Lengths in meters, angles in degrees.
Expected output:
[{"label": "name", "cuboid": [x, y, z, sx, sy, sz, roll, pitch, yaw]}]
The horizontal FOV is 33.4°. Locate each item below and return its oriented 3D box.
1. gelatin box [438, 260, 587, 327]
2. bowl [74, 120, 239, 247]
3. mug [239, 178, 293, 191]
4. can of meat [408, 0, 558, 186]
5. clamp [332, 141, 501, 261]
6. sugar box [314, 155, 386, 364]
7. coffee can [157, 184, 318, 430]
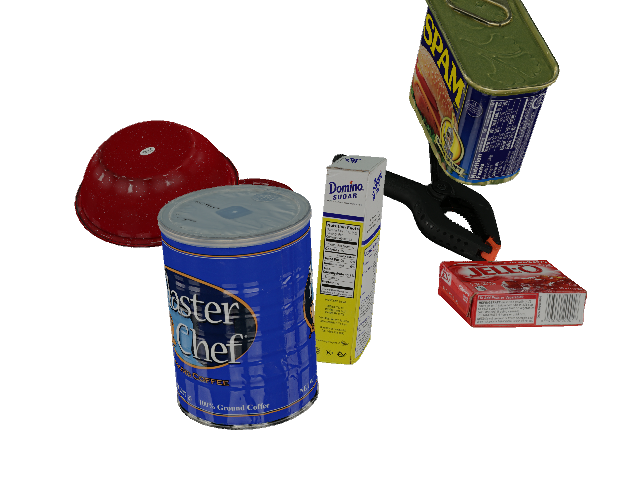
[{"label": "gelatin box", "cuboid": [0.139, 0.038, 0.785, 0.089, 0.030, 0.073, 0, 17, -12]}, {"label": "bowl", "cuboid": [-0.161, -0.066, 1.022, 0.162, 0.055, 0.162, -4, 43, 3]}, {"label": "mug", "cuboid": [-0.085, -0.012, 1.192, 0.117, 0.081, 0.093, -7, 30, -15]}, {"label": "can of meat", "cuboid": [0.094, -0.095, 0.646, 0.057, 0.102, 0.084, -8, -38, -13]}, {"label": "clamp", "cuboid": [0.121, -0.049, 1.210, 0.164, 0.210, 0.036, -15, -38, -27]}, {"label": "sugar box", "cuboid": [0.026, 0.015, 0.962, 0.048, 0.176, 0.093, 5, 12, 12]}, {"label": "coffee can", "cuboid": [-0.055, 0.044, 0.737, 0.103, 0.140, 0.103, -2, 22, 1]}]
